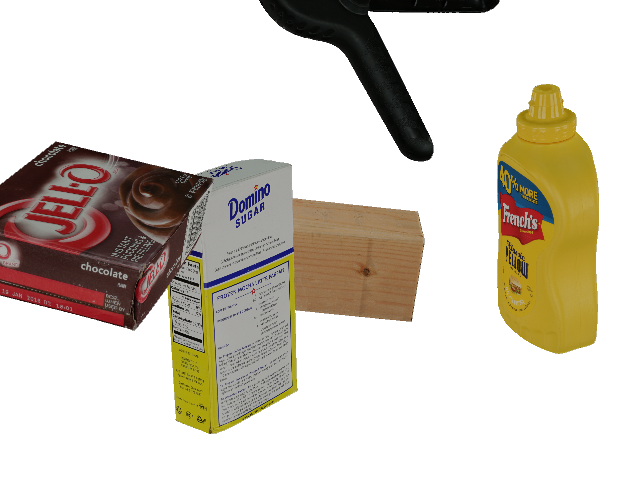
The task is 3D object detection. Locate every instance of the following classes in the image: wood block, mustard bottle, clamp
[{"bbox_3d":[-0.008,0.015,1.064,0.206,0.091,0.090,6,20,-2],"label":"wood block"},{"bbox_3d":[0.164,-0.020,0.775,0.058,0.192,0.096,-13,28,-14],"label":"mustard bottle"},{"bbox_3d":[0.022,-0.159,0.758,0.209,0.164,0.036,25,-27,-15],"label":"clamp"}]

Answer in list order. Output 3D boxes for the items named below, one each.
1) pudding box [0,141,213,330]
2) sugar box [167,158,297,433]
[{"bbox_3d":[-0.111,-0.006,0.518,0.090,0.039,0.113,14,24,5],"label":"pudding box"},{"bbox_3d":[-0.061,0.037,0.746,0.048,0.176,0.093,11,22,38],"label":"sugar box"}]
